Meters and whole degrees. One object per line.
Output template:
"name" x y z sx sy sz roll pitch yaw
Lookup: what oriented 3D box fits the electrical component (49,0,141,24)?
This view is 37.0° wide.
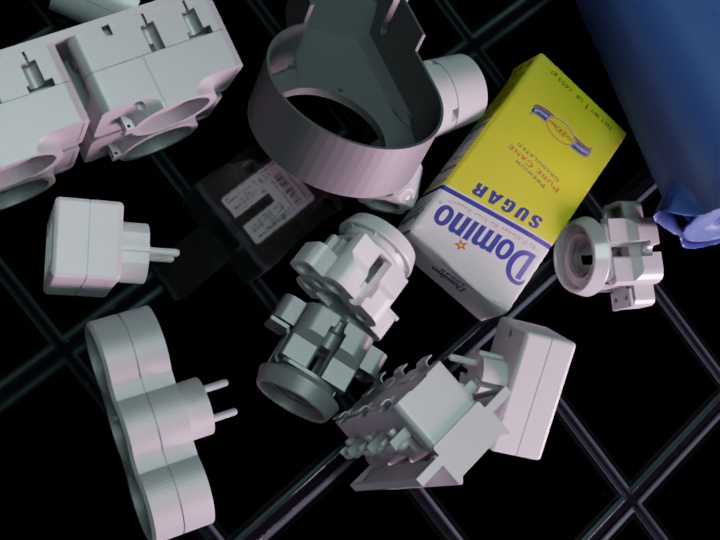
"electrical component" -0.182 -0.183 0.688 0.081 0.043 0.043 22 73 -15

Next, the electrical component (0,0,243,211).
"electrical component" -0.172 -0.095 0.640 0.186 0.105 0.060 -25 89 -23

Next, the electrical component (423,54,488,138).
"electrical component" 0.057 -0.123 0.760 0.047 0.055 0.055 -21 87 -26

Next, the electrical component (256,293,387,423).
"electrical component" -0.031 0.060 0.688 0.078 0.058 0.057 33 68 -7

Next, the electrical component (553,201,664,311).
"electrical component" 0.178 -0.010 0.781 0.057 0.058 0.078 -2 81 -24

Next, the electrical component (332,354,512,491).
"electrical component" 0.032 0.097 0.670 0.079 0.121 0.063 -42 93 -22

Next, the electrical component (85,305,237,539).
"electrical component" -0.112 0.088 0.655 0.074 0.052 0.138 -16 85 -22

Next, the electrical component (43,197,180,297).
"electrical component" -0.150 -0.011 0.653 0.077 0.066 0.047 4 78 -20

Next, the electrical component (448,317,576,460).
"electrical component" 0.091 0.075 0.722 0.076 0.047 0.083 14 97 -17

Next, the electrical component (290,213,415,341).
"electrical component" 0.000 0.000 0.711 0.078 0.058 0.057 47 65 -23

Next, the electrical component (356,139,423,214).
"electrical component" 0.022 -0.073 0.742 0.043 0.043 0.062 17 73 -17
